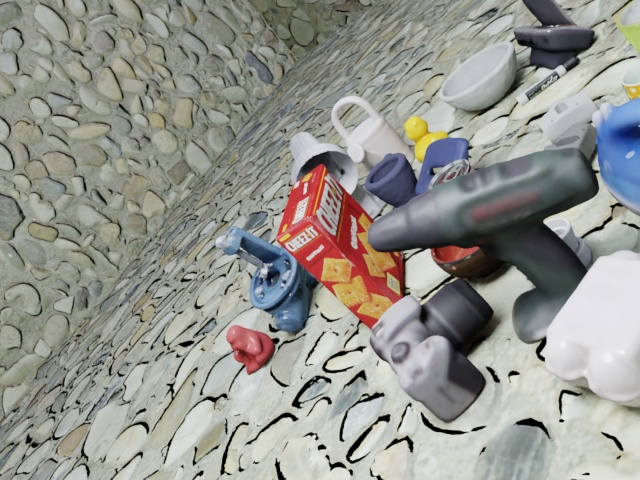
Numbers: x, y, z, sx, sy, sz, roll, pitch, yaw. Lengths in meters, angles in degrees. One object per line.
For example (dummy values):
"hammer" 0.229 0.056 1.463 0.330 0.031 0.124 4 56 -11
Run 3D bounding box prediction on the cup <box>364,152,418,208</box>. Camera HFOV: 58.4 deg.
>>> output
"cup" 0.145 -0.104 1.057 0.091 0.095 0.118 -32 25 27

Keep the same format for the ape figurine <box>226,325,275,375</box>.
"ape figurine" -0.130 0.187 1.020 0.076 0.092 0.077 -52 23 -18

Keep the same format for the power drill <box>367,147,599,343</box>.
"power drill" 0.194 0.011 0.604 0.229 0.209 0.075 -32 25 29

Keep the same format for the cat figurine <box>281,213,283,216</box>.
"cat figurine" -0.038 -0.025 1.206 0.067 0.118 0.127 -50 22 -14

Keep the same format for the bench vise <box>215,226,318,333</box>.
"bench vise" -0.096 0.040 1.051 0.121 0.220 0.207 -37 23 18

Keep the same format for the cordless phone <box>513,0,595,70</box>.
"cordless phone" 0.397 -0.412 1.043 0.094 0.185 0.147 -43 22 5

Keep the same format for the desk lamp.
"desk lamp" 0.025 -0.114 1.125 0.118 0.214 0.203 -41 22 8

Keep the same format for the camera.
"camera" 0.137 0.110 0.672 0.137 0.101 0.143 -43 22 2

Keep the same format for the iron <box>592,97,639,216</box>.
"iron" 0.362 -0.099 0.597 0.119 0.142 0.257 -46 22 -4

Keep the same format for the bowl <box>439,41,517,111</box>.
"bowl" 0.325 -0.311 1.139 0.167 0.075 0.167 -37 23 19

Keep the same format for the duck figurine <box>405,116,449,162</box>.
"duck figurine" 0.207 -0.209 1.148 0.077 0.086 0.104 -44 22 2

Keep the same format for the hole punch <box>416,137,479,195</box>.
"hole punch" 0.211 -0.108 0.951 0.101 0.091 0.108 -51 23 -16

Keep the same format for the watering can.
"watering can" 0.103 -0.215 1.196 0.101 0.194 0.172 -38 23 16

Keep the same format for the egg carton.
"egg carton" 0.280 0.077 0.522 0.150 0.069 0.107 -50 22 -13
